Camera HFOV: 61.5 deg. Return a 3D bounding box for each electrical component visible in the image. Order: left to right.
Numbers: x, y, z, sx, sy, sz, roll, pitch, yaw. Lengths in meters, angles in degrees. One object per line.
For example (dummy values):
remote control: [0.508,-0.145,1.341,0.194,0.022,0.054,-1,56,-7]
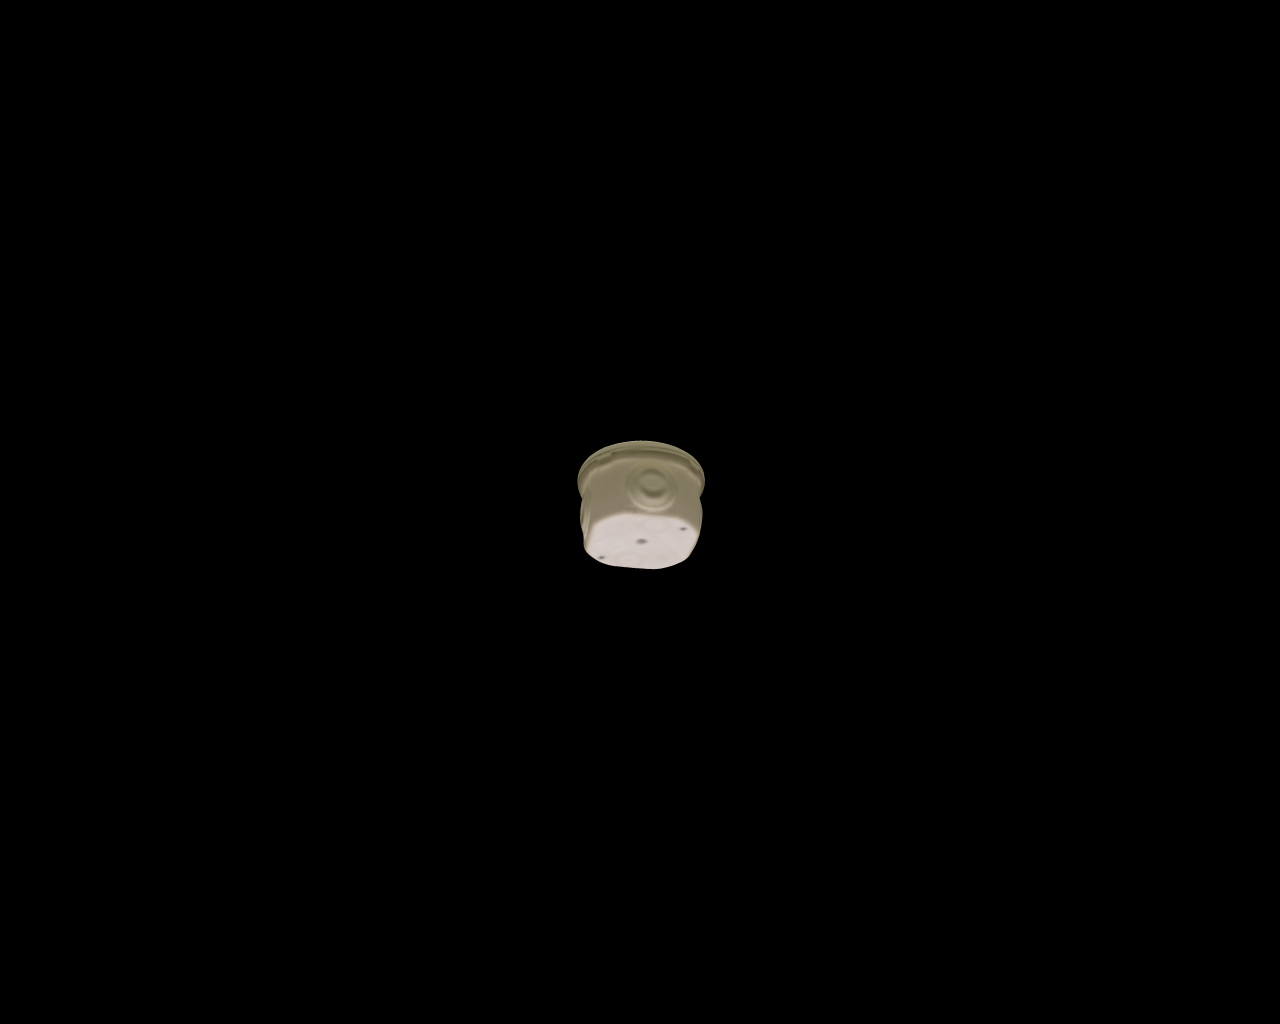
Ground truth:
electrical component: [0.001,-0.003,0.650,0.080,0.051,0.080,0,-32,0]
